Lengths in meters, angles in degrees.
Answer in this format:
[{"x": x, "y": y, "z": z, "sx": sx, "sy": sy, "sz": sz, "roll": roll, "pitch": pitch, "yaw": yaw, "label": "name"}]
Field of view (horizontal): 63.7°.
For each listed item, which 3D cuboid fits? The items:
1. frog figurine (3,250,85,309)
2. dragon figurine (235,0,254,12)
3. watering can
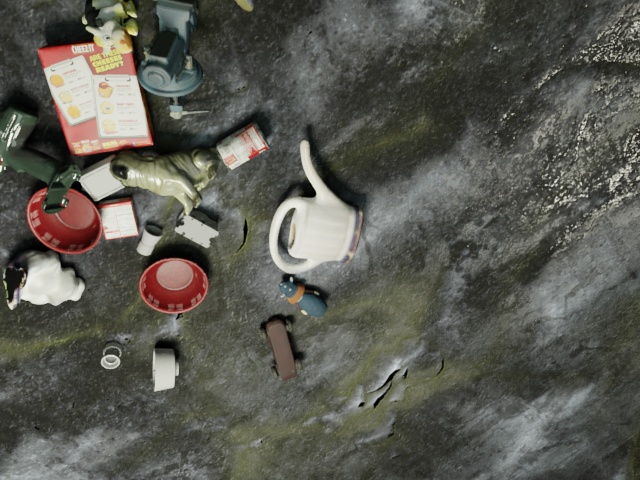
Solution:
[{"x": -0.622, "y": 0.086, "z": 1.175, "sx": 0.160, "sy": 0.124, "sz": 0.136, "roll": -2, "pitch": 116, "yaw": -55, "label": "frog figurine"}, {"x": -0.312, "y": -0.562, "z": 0.920, "sx": 0.241, "sy": 0.125, "sz": 0.403, "roll": -18, "pitch": 120, "yaw": 16, "label": "dragon figurine"}, {"x": 0.004, "y": -0.062, "z": 1.235, "sx": 0.224, "sy": 0.106, "sz": 0.341, "roll": 8, "pitch": 116, "yaw": -19, "label": "watering can"}]
